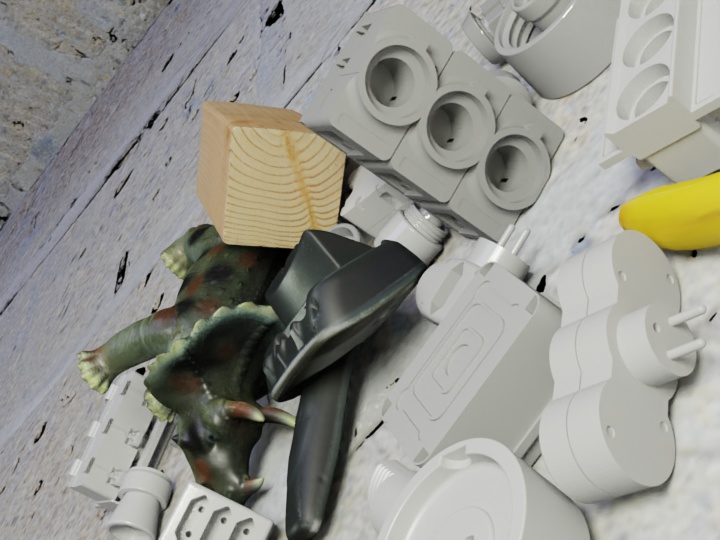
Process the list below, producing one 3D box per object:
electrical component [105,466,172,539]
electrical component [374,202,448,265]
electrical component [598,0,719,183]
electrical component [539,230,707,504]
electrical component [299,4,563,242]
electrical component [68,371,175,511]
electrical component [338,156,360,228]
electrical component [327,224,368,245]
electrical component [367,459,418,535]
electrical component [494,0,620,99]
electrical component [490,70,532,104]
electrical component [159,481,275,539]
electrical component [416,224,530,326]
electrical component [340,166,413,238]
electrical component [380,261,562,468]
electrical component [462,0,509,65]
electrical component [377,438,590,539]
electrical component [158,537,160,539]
[{"bbox_3d":[-0.191,0.205,0.935,0.045,0.045,0.055,-33,33,43],"label":"electrical component"},{"bbox_3d":[0.044,-0.029,0.781,0.062,0.043,0.043,-49,24,14],"label":"electrical component"},{"bbox_3d":[0.179,-0.111,0.597,0.079,0.063,0.121,-31,34,46],"label":"electrical component"},{"bbox_3d":[0.133,0.038,0.509,0.074,0.052,0.138,-31,34,45],"label":"electrical component"},{"bbox_3d":[0.051,-0.094,0.714,0.089,0.150,0.062,-60,22,-7],"label":"electrical component"},{"bbox_3d":[-0.224,0.163,1.028,0.079,0.063,0.121,-21,42,53],"label":"electrical component"},{"bbox_3d":[0.010,-0.080,0.894,0.057,0.058,0.078,-38,29,42],"label":"electrical component"},{"bbox_3d":[0.000,0.000,0.799,0.044,0.065,0.044,-23,49,29],"label":"electrical component"},{"bbox_3d":[0.029,0.135,0.599,0.043,0.043,0.081,-59,23,-5],"label":"electrical component"},{"bbox_3d":[0.142,-0.183,0.763,0.108,0.060,0.108,-43,27,28],"label":"electrical component"},{"bbox_3d":[0.101,-0.128,0.797,0.048,0.048,0.062,-47,18,22],"label":"electrical component"},{"bbox_3d":[-0.099,0.188,0.764,0.076,0.066,0.047,99,-163,-74],"label":"electrical component"},{"bbox_3d":[0.079,0.006,0.666,0.079,0.043,0.077,-58,23,-2],"label":"electrical component"},{"bbox_3d":[0.037,-0.063,0.820,0.089,0.056,0.050,-35,31,40],"label":"electrical component"},{"bbox_3d":[0.073,0.062,0.589,0.113,0.057,0.078,-54,23,5],"label":"electrical component"},{"bbox_3d":[0.115,-0.197,0.855,0.055,0.048,0.066,-39,28,19],"label":"electrical component"},{"bbox_3d":[0.060,0.141,0.508,0.108,0.060,0.108,-43,27,28],"label":"electrical component"},{"bbox_3d":[-0.145,0.225,0.828,0.044,0.044,0.065,-10,46,59],"label":"electrical component"}]
